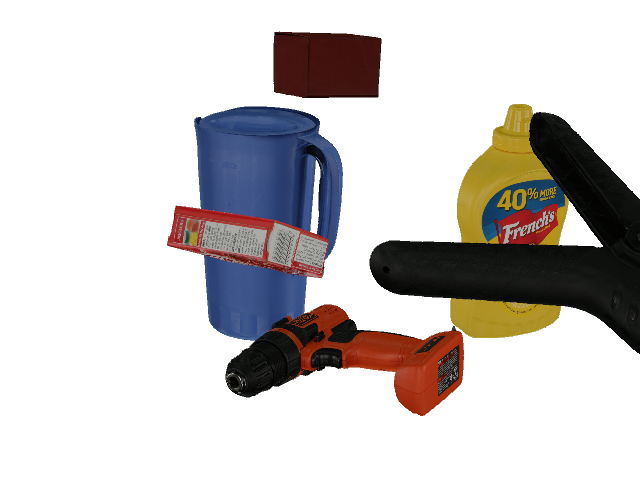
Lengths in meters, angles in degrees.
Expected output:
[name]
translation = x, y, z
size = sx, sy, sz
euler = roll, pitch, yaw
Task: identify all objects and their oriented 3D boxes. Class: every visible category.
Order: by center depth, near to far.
[clamp]
translation = 0.139, 0.015, 0.495
size = 0.210, 0.036, 0.164
euler = 33, 50, 33
[gelatin box]
translation = -0.045, 0.002, 0.697
size = 0.073, 0.030, 0.089
euler = 10, -4, 24
[mustard bottle]
translation = 0.159, -0.018, 0.882
size = 0.096, 0.192, 0.058
euler = -8, 22, -20
[foam brick]
translation = 0.006, -0.148, 0.901
size = 0.078, 0.051, 0.053
euler = -6, 17, -34
[power drill]
translation = 0.027, 0.113, 1.005
size = 0.188, 0.057, 0.184
euler = 9, 20, 30
[pitcher]
translation = -0.061, -0.017, 1.156
size = 0.145, 0.243, 0.149
euler = -3, 20, -10
